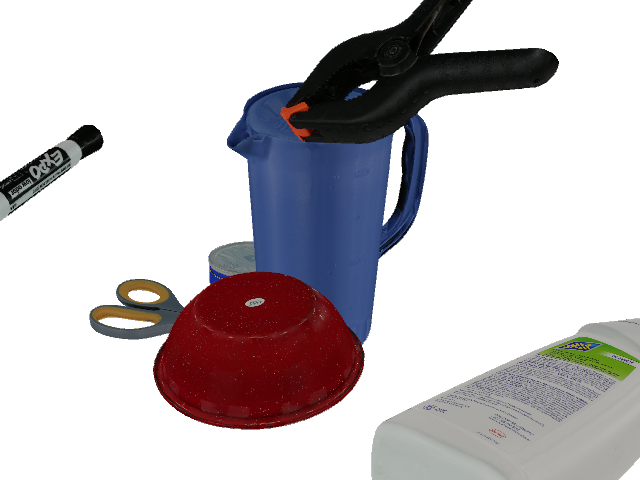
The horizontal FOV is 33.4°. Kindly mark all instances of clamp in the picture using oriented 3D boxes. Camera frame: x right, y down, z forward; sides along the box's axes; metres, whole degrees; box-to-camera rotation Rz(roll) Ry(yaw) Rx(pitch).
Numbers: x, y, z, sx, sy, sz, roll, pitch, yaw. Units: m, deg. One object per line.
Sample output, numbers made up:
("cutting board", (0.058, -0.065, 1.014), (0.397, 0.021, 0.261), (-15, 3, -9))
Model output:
("clamp", (0.060, -0.104, 0.662), (0.171, 0.120, 0.039), (-35, -46, 7))

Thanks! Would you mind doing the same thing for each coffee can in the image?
("coffee can", (-0.079, 0.084, 1.247), (0.103, 0.140, 0.103), (2, 20, -1))

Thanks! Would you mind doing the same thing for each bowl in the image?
("bowl", (-0.048, 0.070, 0.804), (0.162, 0.055, 0.162), (-2, 30, 1))

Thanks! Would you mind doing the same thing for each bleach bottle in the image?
("bleach bottle", (0.148, 0.098, 0.604), (0.250, 0.068, 0.103), (-19, 27, -39))

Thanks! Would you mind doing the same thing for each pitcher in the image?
("pitcher", (0.007, -0.016, 0.984), (0.149, 0.243, 0.144), (12, 33, 18))

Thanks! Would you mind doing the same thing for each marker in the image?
("marker", (-0.171, -0.042, 0.656), (0.020, 0.020, 0.121), (0, 28, 25))

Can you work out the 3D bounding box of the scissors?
("scissors", (-0.119, 0.071, 1.032), (0.201, 0.016, 0.096), (3, 32, -4))
